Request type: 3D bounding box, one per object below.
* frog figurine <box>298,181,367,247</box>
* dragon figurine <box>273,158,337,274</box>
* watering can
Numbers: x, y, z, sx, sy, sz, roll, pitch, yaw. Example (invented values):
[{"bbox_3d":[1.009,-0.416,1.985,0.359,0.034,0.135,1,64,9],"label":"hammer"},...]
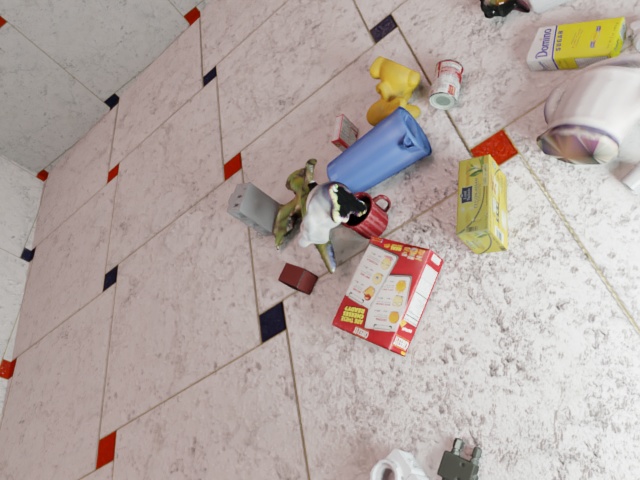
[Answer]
[{"bbox_3d":[0.004,-0.058,1.156,0.157,0.122,0.140,-27,16,41],"label":"frog figurine"},{"bbox_3d":[-0.042,-0.052,1.349,0.239,0.121,0.420,-39,39,42],"label":"dragon figurine"},{"bbox_3d":[0.525,-0.240,0.904,0.226,0.103,0.349,-59,23,-7],"label":"watering can"}]
